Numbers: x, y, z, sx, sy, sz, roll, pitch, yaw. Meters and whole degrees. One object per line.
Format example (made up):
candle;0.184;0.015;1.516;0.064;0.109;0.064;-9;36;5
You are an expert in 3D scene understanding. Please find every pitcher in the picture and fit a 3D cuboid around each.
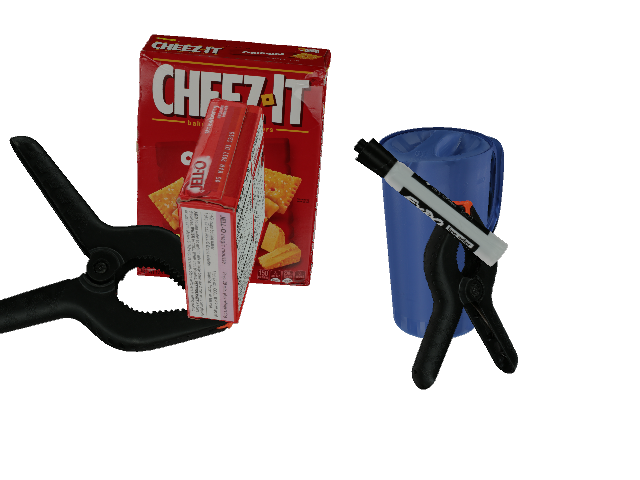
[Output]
pitcher;0.148;-0.011;1.293;0.149;0.243;0.145;0;23;7

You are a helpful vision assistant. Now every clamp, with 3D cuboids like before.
clamp;0.122;0.053;0.967;0.120;0.171;0.039;-16;6;-40
clamp;-0.160;0.014;0.775;0.210;0.164;0.036;11;-18;-2

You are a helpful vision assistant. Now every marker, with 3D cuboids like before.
marker;0.072;-0.027;0.711;0.121;0.020;0.020;39;1;1

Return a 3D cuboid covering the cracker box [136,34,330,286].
cracker box;-0.081;-0.069;0.968;0.164;0.214;0.072;5;24;0

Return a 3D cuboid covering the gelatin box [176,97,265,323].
gelatin box;-0.049;-0.014;0.535;0.030;0.073;0.089;7;-42;5
